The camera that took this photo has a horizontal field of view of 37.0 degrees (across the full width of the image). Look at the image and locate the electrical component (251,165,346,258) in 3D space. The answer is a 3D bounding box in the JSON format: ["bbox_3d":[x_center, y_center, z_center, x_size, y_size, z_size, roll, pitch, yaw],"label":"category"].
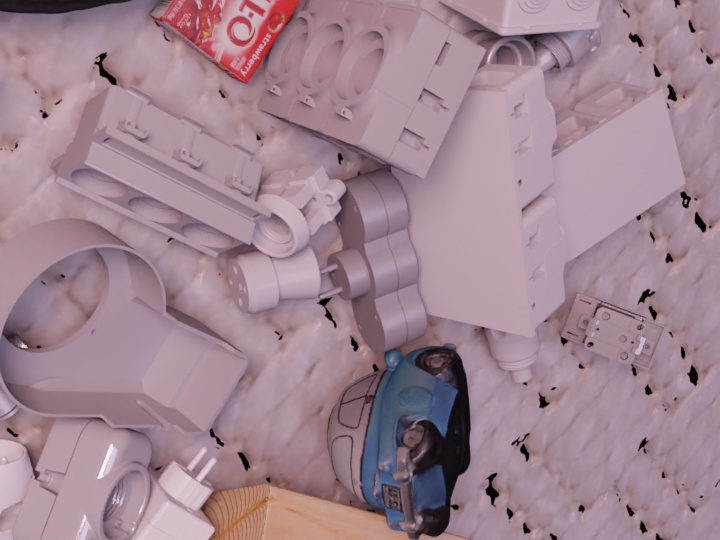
[{"bbox_3d":[-0.050,-0.041,0.750,0.055,0.066,0.048,-54,130,-44],"label":"electrical component"}]

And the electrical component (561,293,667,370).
[{"bbox_3d":[0.218,0.053,0.922,0.081,0.064,0.042,21,95,10],"label":"electrical component"}]

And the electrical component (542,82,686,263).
[{"bbox_3d":[0.177,-0.077,0.867,0.150,0.062,0.089,-32,118,-17],"label":"electrical component"}]

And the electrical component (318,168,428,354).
[{"bbox_3d":[0.000,0.000,0.800,0.074,0.052,0.138,-20,114,-21],"label":"electrical component"}]

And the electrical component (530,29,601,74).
[{"bbox_3d":[0.151,-0.173,0.832,0.062,0.048,0.048,-44,121,-6],"label":"electrical component"}]

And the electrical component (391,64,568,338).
[{"bbox_3d":[0.086,-0.055,0.786,0.060,0.105,0.186,-36,126,-41],"label":"electrical component"}]

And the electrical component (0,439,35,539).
[{"bbox_3d":[-0.254,0.160,0.704,0.079,0.043,0.077,-21,120,-59],"label":"electrical component"}]

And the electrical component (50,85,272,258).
[{"bbox_3d":[-0.126,-0.064,0.699,0.121,0.079,0.063,27,62,-32],"label":"electrical component"}]

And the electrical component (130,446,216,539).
[{"bbox_3d":[-0.131,0.161,0.771,0.047,0.066,0.076,41,84,-32],"label":"electrical component"}]

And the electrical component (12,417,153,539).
[{"bbox_3d":[-0.182,0.149,0.722,0.054,0.059,0.095,44,63,-66],"label":"electrical component"}]

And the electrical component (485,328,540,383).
[{"bbox_3d":[0.129,0.064,0.897,0.043,0.043,0.062,-26,117,-20],"label":"electrical component"}]

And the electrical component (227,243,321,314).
[{"bbox_3d":[-0.062,0.005,0.771,0.055,0.045,0.045,-14,112,-24],"label":"electrical component"}]

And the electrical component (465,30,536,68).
[{"bbox_3d":[0.097,-0.155,0.802,0.045,0.055,0.045,-9,110,-26],"label":"electrical component"}]

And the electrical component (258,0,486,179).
[{"bbox_3d":[-0.001,-0.126,0.700,0.062,0.150,0.089,24,93,-34],"label":"electrical component"}]

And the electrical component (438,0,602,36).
[{"bbox_3d":[0.117,-0.207,0.772,0.100,0.099,0.048,-10,123,-26],"label":"electrical component"}]
